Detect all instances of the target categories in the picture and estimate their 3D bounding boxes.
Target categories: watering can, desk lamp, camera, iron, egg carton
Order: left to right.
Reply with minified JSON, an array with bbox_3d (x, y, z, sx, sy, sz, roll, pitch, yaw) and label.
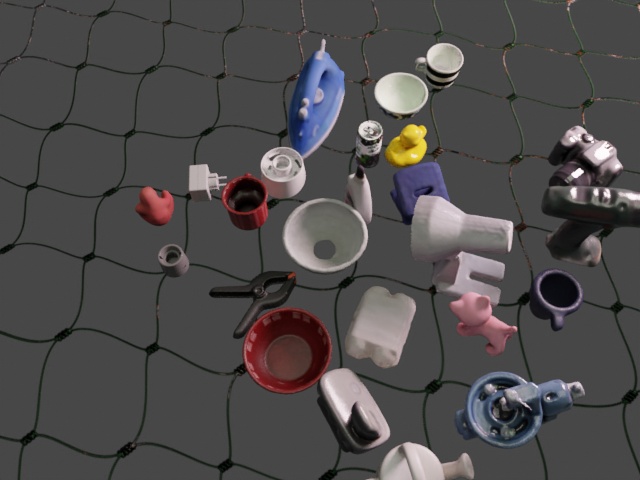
[{"bbox_3d":[-0.018,-0.316,1.280,0.118,0.141,0.258,11,63,7],"label":"iron"},{"bbox_3d":[0.112,0.160,1.066,0.107,0.069,0.150,18,64,10],"label":"egg carton"},{"bbox_3d":[0.147,0.365,0.886,0.173,0.194,0.100,-29,65,-14],"label":"watering can"},{"bbox_3d":[0.261,0.016,1.061,0.203,0.213,0.118,14,63,8],"label":"desk lamp"},{"bbox_3d":[0.546,-0.159,1.216,0.137,0.101,0.143,-33,66,-16],"label":"camera"}]

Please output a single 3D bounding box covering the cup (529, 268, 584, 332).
[{"bbox_3d":[0.431,0.124,1.069,0.091,0.095,0.118,7,62,4],"label":"cup"}]

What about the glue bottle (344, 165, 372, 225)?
[{"bbox_3d":[0.077,-0.097,1.145,0.037,0.173,0.078,-22,64,-11],"label":"glue bottle"}]

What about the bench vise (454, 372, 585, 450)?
[{"bbox_3d":[0.330,0.252,0.931,0.208,0.220,0.121,-29,65,-14],"label":"bench vise"}]

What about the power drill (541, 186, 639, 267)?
[{"bbox_3d":[0.526,-0.030,1.086,0.229,0.208,0.075,13,63,7],"label":"power drill"}]

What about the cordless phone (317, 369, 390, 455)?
[{"bbox_3d":[0.055,0.270,0.942,0.094,0.185,0.147,-30,65,-14],"label":"cordless phone"}]

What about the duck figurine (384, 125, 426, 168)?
[{"bbox_3d":[0.190,-0.213,1.256,0.105,0.086,0.077,-30,66,-15],"label":"duck figurine"}]

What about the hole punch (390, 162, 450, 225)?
[{"bbox_3d":[0.211,-0.097,1.190,0.109,0.091,0.101,-17,63,-9],"label":"hole punch"}]

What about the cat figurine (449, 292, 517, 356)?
[{"bbox_3d":[0.298,0.143,1.047,0.127,0.118,0.067,30,66,15],"label":"cat figurine"}]

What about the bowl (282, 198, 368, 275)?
[{"bbox_3d":[0.011,0.004,1.147,0.167,0.075,0.167,0,62,0],"label":"bowl"}]

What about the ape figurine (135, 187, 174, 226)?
[{"bbox_3d":[-0.345,-0.076,1.183,0.078,0.092,0.076,-13,63,-6],"label":"ape figurine"}]
